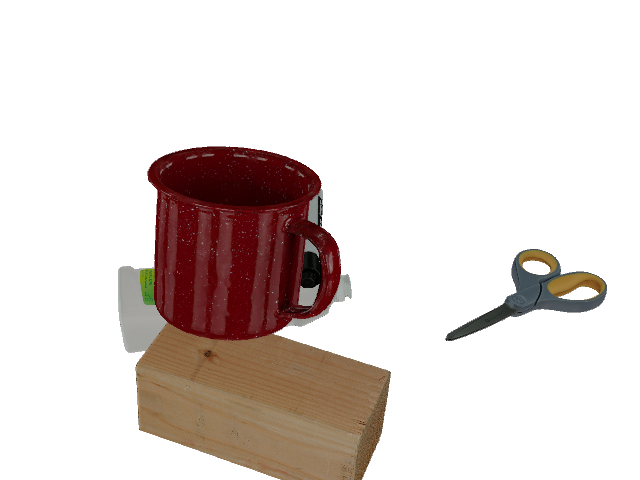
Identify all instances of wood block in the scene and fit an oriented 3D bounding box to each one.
[{"bbox_3d":[-0.051,0.144,0.955,0.206,0.090,0.090,17,41,14],"label":"wood block"}]

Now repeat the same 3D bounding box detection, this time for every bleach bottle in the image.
[{"bbox_3d":[-0.093,0.061,1.173,0.250,0.068,0.102,-7,36,-6],"label":"bleach bottle"}]

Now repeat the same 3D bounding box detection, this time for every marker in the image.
[{"bbox_3d":[-0.008,-0.004,0.806,0.020,0.020,0.121,0,34,1],"label":"marker"}]

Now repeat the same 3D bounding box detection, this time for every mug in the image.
[{"bbox_3d":[-0.039,0.005,0.581,0.117,0.081,0.093,19,27,27],"label":"mug"}]

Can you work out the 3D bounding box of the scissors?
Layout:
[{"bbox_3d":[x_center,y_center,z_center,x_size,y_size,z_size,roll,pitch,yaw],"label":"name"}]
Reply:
[{"bbox_3d":[0.167,0.045,0.947,0.201,0.016,0.096,-7,36,-30],"label":"scissors"}]
